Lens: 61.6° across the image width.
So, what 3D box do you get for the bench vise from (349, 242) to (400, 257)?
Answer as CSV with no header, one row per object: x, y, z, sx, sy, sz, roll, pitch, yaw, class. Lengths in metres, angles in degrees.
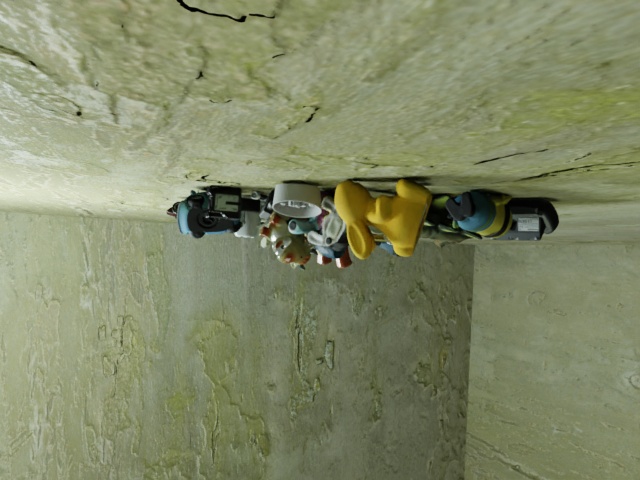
0.155,-0.031,1.655,0.223,0.128,0.241,-9,-154,-28,bench vise

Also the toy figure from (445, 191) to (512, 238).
0.315,-0.050,1.060,0.082,0.089,0.180,9,-175,40,toy figure

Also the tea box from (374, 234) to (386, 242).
0.101,-0.048,1.360,0.170,0.098,0.068,6,178,-11,tea box

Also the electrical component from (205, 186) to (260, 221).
-0.198,-0.082,1.218,0.119,0.074,0.048,0,180,-20,electrical component

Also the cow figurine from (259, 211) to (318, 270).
-0.069,-0.011,1.234,0.127,0.085,0.195,31,-152,-16,cow figurine

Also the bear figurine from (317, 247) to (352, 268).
0.087,-0.013,1.484,0.196,0.131,0.120,-19,-162,-41,bear figurine

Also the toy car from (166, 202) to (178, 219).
-0.337,-0.089,1.542,0.202,0.053,0.089,-1,174,-13,toy car

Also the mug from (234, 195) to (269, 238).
-0.176,-0.058,1.378,0.110,0.107,0.081,5,180,11,mug

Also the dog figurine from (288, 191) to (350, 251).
0.048,-0.048,1.203,0.192,0.108,0.219,25,-165,32,dog figurine

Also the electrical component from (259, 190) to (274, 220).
-0.112,-0.081,1.210,0.021,0.063,0.094,25,159,-12,electrical component

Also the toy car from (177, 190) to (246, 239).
-0.262,-0.074,1.290,0.162,0.109,0.103,-5,-144,-15,toy car

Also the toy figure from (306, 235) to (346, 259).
-0.001,-0.004,1.296,0.064,0.057,0.155,-28,-141,-30,toy figure

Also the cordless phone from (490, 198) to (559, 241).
0.461,-0.054,1.187,0.147,0.088,0.184,1,-172,40,cordless phone

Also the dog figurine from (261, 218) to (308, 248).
-0.050,-0.044,1.430,0.190,0.121,0.172,4,165,-41,dog figurine

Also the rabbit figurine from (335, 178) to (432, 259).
0.105,-0.047,0.985,0.173,0.162,0.122,21,-167,10,rabbit figurine

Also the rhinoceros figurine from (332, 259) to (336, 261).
0.014,0.020,1.615,0.112,0.073,0.190,13,178,-3,rhinoceros figurine

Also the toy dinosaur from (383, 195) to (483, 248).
0.233,-0.050,1.189,0.471,0.105,0.199,5,172,-29,toy dinosaur
